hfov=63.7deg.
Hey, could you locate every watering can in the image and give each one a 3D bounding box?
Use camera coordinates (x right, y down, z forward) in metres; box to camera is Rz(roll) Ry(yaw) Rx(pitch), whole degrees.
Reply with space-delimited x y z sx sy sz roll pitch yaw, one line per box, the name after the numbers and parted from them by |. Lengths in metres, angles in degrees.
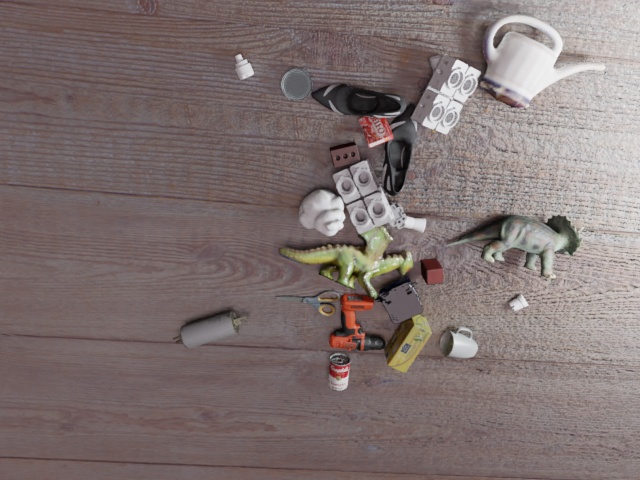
0.580 -0.458 1.388 0.346 0.106 0.221 23 109 -11 | watering can

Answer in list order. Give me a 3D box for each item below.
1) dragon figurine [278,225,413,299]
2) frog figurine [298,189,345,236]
0.104 0.027 1.559 0.408 0.122 0.243 27 89 -13 | dragon figurine
0.004 -0.074 1.469 0.137 0.162 0.121 -19 109 5 | frog figurine
